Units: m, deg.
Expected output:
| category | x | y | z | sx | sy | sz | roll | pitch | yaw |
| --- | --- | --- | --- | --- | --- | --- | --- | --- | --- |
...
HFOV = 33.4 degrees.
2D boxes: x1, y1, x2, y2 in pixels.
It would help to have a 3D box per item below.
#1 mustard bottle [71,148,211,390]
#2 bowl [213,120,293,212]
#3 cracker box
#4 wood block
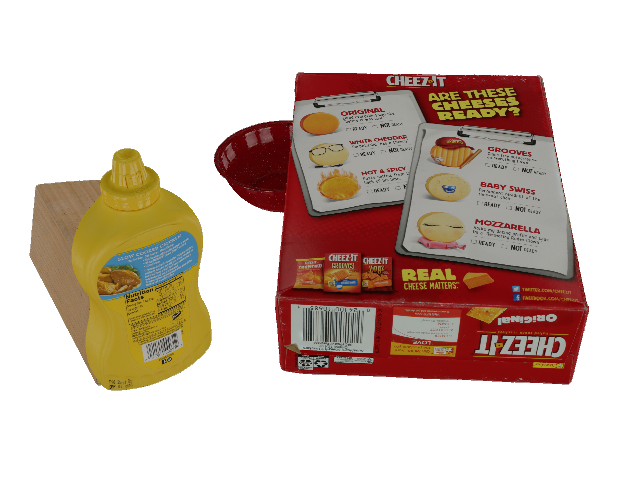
| category | x | y | z | sx | sy | sz | roll | pitch | yaw |
| --- | --- | --- | --- | --- | --- | --- | --- | --- | --- |
| mustard bottle | -0.131 | 0.018 | 0.778 | 0.096 | 0.192 | 0.058 | -21 | 43 | -25 |
| bowl | -0.045 | -0.081 | 1.272 | 0.162 | 0.055 | 0.162 | -2 | 36 | 1 |
| cracker box | 0.061 | -0.015 | 0.644 | 0.164 | 0.072 | 0.213 | 1 | 42 | 2 |
| wood block | -0.204 | 0.033 | 1.025 | 0.090 | 0.091 | 0.206 | -6 | 36 | -31 |
